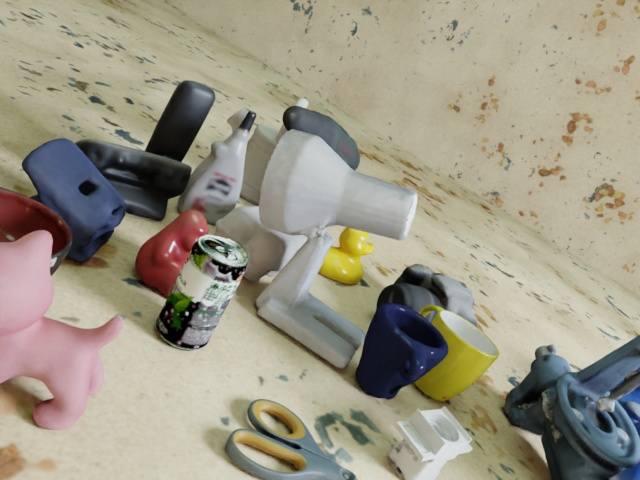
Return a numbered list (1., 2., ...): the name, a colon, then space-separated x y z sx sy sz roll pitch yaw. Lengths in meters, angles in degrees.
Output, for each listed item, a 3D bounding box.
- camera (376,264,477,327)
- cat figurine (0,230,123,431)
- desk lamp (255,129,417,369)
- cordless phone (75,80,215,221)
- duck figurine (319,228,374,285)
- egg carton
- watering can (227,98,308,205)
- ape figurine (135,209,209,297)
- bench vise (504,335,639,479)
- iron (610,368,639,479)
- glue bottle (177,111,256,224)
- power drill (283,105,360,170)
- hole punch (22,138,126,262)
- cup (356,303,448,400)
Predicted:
1. camera: 0.149 0.088 0.847 0.137 0.100 0.142 16 23 -36
2. cat figurine: -0.200 0.052 0.394 0.128 0.117 0.067 26 19 -12
3. desk lamp: 0.006 0.002 0.679 0.203 0.213 0.118 33 19 8
4. cordless phone: -0.221 -0.129 0.718 0.148 0.185 0.094 10 27 -45
5. duck figurine: 0.038 0.015 0.893 0.105 0.086 0.077 18 22 -32
6. egg carton: -0.071 0.004 0.784 0.107 0.069 0.151 37 20 19
7. watering can: -0.082 -0.165 1.002 0.173 0.194 0.100 21 21 -24
8. ape figurine: -0.150 0.010 0.615 0.076 0.092 0.078 34 19 11
9. bench vise: 0.324 0.177 0.699 0.122 0.219 0.207 18 22 -32
10. iron: 0.462 0.257 0.822 0.118 0.141 0.259 34 19 12
11. glue bottle: -0.133 -0.104 0.805 0.078 0.173 0.037 16 23 -36
12. power drill: -0.026 -0.101 0.902 0.075 0.208 0.230 38 20 21
13. hole punch: -0.256 -0.045 0.598 0.101 0.091 0.108 27 19 -11
14. cup: 0.083 0.138 0.634 0.092 0.095 0.117 27 19 -10
